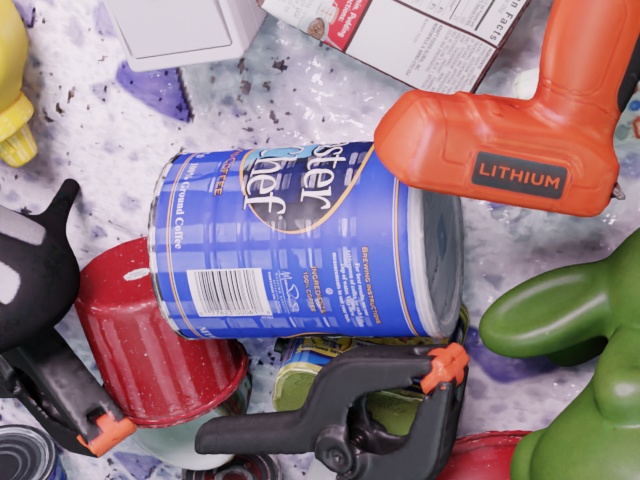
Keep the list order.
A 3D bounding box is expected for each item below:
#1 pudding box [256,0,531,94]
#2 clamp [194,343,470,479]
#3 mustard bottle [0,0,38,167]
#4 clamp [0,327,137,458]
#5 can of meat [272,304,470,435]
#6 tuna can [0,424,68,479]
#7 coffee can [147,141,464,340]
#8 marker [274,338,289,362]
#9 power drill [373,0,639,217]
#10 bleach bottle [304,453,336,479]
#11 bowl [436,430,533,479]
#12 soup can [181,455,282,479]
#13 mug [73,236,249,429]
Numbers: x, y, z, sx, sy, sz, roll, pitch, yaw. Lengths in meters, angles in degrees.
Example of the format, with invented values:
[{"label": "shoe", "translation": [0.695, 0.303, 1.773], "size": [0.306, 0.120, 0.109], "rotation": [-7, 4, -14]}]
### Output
[{"label": "pudding box", "translation": [0.039, -0.123, 0.483], "size": [0.113, 0.039, 0.090], "rotation": [25, 128, -7]}, {"label": "clamp", "translation": [0.019, 0.117, 0.555], "size": [0.172, 0.039, 0.120], "rotation": [-35, 93, 35]}, {"label": "mustard bottle", "translation": [-0.206, -0.117, 0.546], "size": [0.096, 0.058, 0.191], "rotation": [-15, 122, 26]}, {"label": "clamp", "translation": [-0.184, 0.064, 0.645], "size": [0.210, 0.036, 0.164], "rotation": [22, 139, 46]}, {"label": "can of meat", "translation": [0.029, 0.070, 0.613], "size": [0.102, 0.084, 0.057], "rotation": [14, 131, 5]}, {"label": "tuna can", "translation": [-0.229, 0.174, 0.772], "size": [0.086, 0.086, 0.034], "rotation": [3, 128, 14]}, {"label": "coffee can", "translation": [-0.004, 0.001, 0.553], "size": [0.140, 0.102, 0.103], "rotation": [-2, 127, 18]}, {"label": "marker", "translation": [0.030, 0.083, 0.665], "size": [0.121, 0.020, 0.020], "rotation": [17, 131, 2]}, {"label": "power drill", "translation": [0.085, -0.107, 0.417], "size": [0.184, 0.057, 0.188], "rotation": [10, 119, -17]}, {"label": "bleach bottle", "translation": [0.010, 0.223, 0.748], "size": [0.103, 0.068, 0.251], "rotation": [57, 146, 28]}, {"label": "bowl", "translation": [0.093, 0.184, 0.605], "size": [0.162, 0.055, 0.162], "rotation": [-8, 127, -11]}, {"label": "soup can", "translation": [-0.062, 0.195, 0.752], "size": [0.068, 0.068, 0.102], "rotation": [10, 131, 8]}, {"label": "mug", "translation": [-0.104, 0.047, 0.639], "size": [0.117, 0.093, 0.081], "rotation": [24, 137, 46]}]
